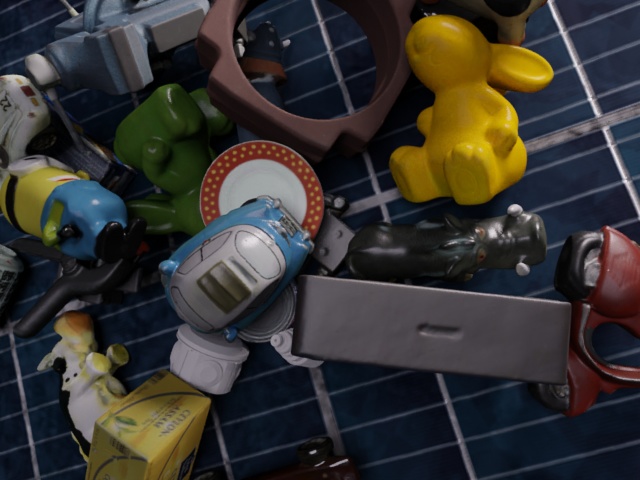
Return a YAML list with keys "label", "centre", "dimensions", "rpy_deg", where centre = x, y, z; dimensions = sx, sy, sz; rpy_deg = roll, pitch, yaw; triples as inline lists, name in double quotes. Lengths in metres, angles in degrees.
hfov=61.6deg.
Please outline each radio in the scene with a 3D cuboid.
- label: "radio"
  centre: [0.091, 0.079, 0.494]
  dimensions: [0.230, 0.131, 0.073]
  rpy_deg: [7, 84, 0]

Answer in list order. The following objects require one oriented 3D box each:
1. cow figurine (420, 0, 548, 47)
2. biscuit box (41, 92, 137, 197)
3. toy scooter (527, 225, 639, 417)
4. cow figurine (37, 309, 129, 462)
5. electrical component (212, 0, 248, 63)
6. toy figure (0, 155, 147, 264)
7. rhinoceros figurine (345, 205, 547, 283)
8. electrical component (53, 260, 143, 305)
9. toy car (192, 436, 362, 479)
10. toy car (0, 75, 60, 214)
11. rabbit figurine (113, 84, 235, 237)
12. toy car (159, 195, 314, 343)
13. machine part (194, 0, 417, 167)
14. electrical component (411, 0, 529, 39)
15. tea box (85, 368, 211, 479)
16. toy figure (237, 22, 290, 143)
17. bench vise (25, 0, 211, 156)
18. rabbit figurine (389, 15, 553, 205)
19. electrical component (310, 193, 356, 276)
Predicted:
- label: "cow figurine"
  centre: [0.125, -0.272, 0.495]
  dimensions: [0.195, 0.127, 0.085]
  rpy_deg: [36, 89, 12]
- label: "biscuit box"
  centre: [-0.327, -0.123, 0.672]
  dimensions: [0.203, 0.059, 0.063]
  rpy_deg: [39, 94, 14]
- label: "toy scooter"
  centre: [0.282, 0.084, 0.500]
  dimensions: [0.135, 0.075, 0.183]
  rpy_deg: [14, 90, 14]
- label: "cow figurine"
  centre: [-0.268, 0.167, 0.622]
  dimensions: [0.098, 0.068, 0.167]
  rpy_deg: [-41, 75, 11]
- label: "electrical component"
  centre: [-0.107, -0.262, 0.637]
  dimensions: [0.021, 0.063, 0.094]
  rpy_deg: [-9, 81, 12]
- label: "toy figure"
  centre: [-0.265, -0.028, 0.561]
  dimensions: [0.180, 0.082, 0.089]
  rpy_deg: [29, 85, 24]
- label: "rhinoceros figurine"
  centre: [0.120, 0.004, 0.529]
  dimensions: [0.190, 0.112, 0.073]
  rpy_deg: [-4, 80, 21]
- label: "electrical component"
  centre: [-0.258, 0.039, 0.642]
  dimensions: [0.119, 0.047, 0.074]
  rpy_deg: [3, 84, 13]
- label: "toy car"
  centre: [-0.049, 0.269, 0.563]
  dimensions: [0.202, 0.053, 0.089]
  rpy_deg: [-24, 83, 13]
- label: "toy car"
  centre: [-0.361, -0.103, 0.615]
  dimensions: [0.202, 0.056, 0.073]
  rpy_deg: [-39, 87, 37]
- label: "rabbit figurine"
  centre: [-0.154, -0.064, 0.601]
  dimensions: [0.159, 0.121, 0.170]
  rpy_deg: [-31, 93, 11]
- label: "toy car"
  centre: [-0.085, 0.036, 0.521]
  dimensions: [0.162, 0.103, 0.109]
  rpy_deg: [-37, 101, 13]
- label: "machine part"
  centre: [-0.010, -0.195, 0.560]
  dimensions: [0.201, 0.087, 0.201]
  rpy_deg: [30, 80, -6]
- label: "electrical component"
  centre: [0.150, -0.277, 0.585]
  dimensions: [0.115, 0.058, 0.134]
  rpy_deg: [-25, 79, 7]
- label: "tea box"
  centre: [-0.178, 0.229, 0.542]
  dimensions: [0.068, 0.098, 0.169]
  rpy_deg: [27, 120, 16]
- label: "toy figure"
  centre: [-0.069, -0.171, 0.618]
  dimensions: [0.058, 0.064, 0.154]
  rpy_deg: [-3, 83, 25]
- label: "bench vise"
  centre: [-0.250, -0.232, 0.625]
  dimensions: [0.241, 0.128, 0.223]
  rpy_deg: [26, 63, 38]
- label: "rabbit figurine"
  centre: [0.145, -0.134, 0.517]
  dimensions: [0.162, 0.122, 0.173]
  rpy_deg: [-26, 104, -17]
- label: "electrical component"
  centre: [0.000, -0.002, 0.590]
  dimensions: [0.102, 0.045, 0.078]
  rpy_deg: [-45, 75, 4]
